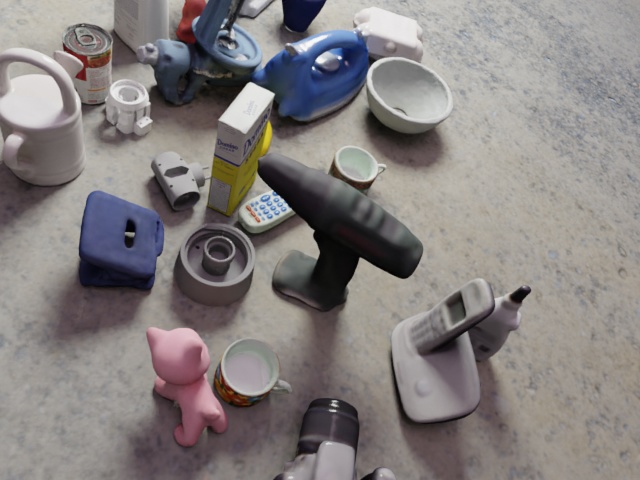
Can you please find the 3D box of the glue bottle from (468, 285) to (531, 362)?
[{"bbox_3d":[0.234,0.107,0.776,0.078,0.173,0.037,30,53,2],"label":"glue bottle"}]

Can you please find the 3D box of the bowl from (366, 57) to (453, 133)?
[{"bbox_3d":[0.153,-0.251,1.046,0.168,0.074,0.167,9,55,-13],"label":"bowl"}]

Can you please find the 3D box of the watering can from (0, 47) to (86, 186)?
[{"bbox_3d":[-0.361,-0.173,0.740,0.101,0.194,0.172,-1,58,-19],"label":"watering can"}]

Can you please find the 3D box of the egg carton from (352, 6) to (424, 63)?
[{"bbox_3d":[0.134,-0.401,1.142,0.150,0.069,0.107,14,54,-10],"label":"egg carton"}]

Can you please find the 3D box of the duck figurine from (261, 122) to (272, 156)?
[{"bbox_3d":[-0.109,-0.196,0.911,0.078,0.086,0.104,-7,60,-23],"label":"duck figurine"}]

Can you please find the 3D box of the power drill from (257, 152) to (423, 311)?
[{"bbox_3d":[0.007,0.003,0.743,0.229,0.208,0.076,24,53,-3],"label":"power drill"}]

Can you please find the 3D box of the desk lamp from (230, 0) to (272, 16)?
[{"bbox_3d":[-0.137,-0.525,1.040,0.118,0.213,0.203,30,53,2],"label":"desk lamp"}]

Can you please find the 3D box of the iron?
[{"bbox_3d":[0.014,-0.311,0.996,0.259,0.141,0.118,-31,72,-33],"label":"iron"}]

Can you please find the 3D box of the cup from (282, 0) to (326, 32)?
[{"bbox_3d":[-0.028,-0.458,1.108,0.118,0.095,0.091,-35,74,-34],"label":"cup"}]

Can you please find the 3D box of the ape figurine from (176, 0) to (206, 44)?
[{"bbox_3d":[-0.218,-0.389,0.997,0.076,0.092,0.078,35,53,6],"label":"ape figurine"}]

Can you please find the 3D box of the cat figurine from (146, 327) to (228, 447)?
[{"bbox_3d":[-0.147,0.155,0.645,0.067,0.117,0.127,-22,67,-30],"label":"cat figurine"}]

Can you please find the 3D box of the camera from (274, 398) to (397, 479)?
[{"bbox_3d":[0.023,0.255,0.648,0.143,0.100,0.137,18,54,-7],"label":"camera"}]

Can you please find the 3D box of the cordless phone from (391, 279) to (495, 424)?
[{"bbox_3d":[0.166,0.141,0.721,0.094,0.185,0.147,1,57,-18],"label":"cordless phone"}]

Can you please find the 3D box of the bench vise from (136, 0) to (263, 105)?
[{"bbox_3d":[-0.166,-0.308,0.882,0.121,0.219,0.208,44,55,12],"label":"bench vise"}]

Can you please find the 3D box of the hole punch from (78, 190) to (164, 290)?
[{"bbox_3d":[-0.251,-0.001,0.729,0.101,0.091,0.108,5,56,-16],"label":"hole punch"}]
